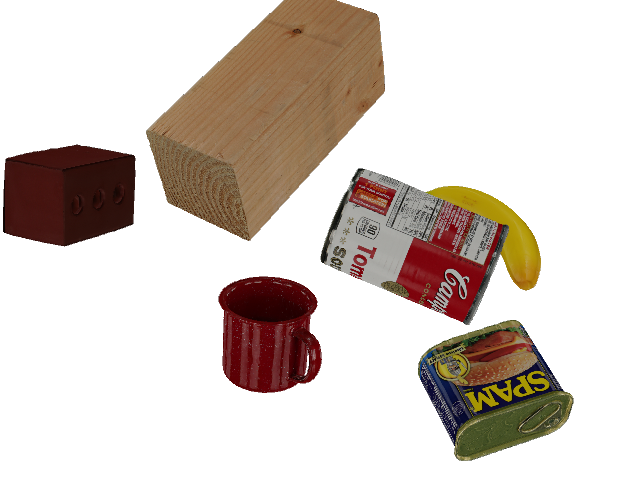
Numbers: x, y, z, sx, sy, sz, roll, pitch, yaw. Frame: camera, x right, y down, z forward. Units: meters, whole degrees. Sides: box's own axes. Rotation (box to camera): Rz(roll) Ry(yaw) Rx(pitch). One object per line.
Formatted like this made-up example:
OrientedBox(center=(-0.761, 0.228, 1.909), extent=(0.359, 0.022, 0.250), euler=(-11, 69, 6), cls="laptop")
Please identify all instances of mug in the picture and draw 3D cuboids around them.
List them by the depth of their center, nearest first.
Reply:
OrientedBox(center=(-0.043, 0.095, 1.013), extent=(0.117, 0.081, 0.093), euler=(25, 32, 36), cls="mug")

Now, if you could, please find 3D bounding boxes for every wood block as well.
OrientedBox(center=(-0.039, -0.111, 0.899), extent=(0.091, 0.205, 0.090), euler=(25, -33, 26), cls="wood block")

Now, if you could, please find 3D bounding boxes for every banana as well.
OrientedBox(center=(0.169, -0.011, 1.078), extent=(0.069, 0.037, 0.198), euler=(-34, 40, -14), cls="banana")

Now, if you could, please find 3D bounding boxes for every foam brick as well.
OrientedBox(center=(-0.170, -0.032, 0.727), extent=(0.051, 0.053, 0.078), euler=(13, 18, 25), cls="foam brick")

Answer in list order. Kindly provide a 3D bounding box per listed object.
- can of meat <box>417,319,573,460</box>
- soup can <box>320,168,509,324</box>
OrientedBox(center=(0.140, 0.120, 0.870), extent=(0.102, 0.084, 0.057), euler=(-15, -41, -12), cls="can of meat")
OrientedBox(center=(0.059, 0.003, 0.675), extent=(0.102, 0.068, 0.068), euler=(23, 2, 6), cls="soup can")
